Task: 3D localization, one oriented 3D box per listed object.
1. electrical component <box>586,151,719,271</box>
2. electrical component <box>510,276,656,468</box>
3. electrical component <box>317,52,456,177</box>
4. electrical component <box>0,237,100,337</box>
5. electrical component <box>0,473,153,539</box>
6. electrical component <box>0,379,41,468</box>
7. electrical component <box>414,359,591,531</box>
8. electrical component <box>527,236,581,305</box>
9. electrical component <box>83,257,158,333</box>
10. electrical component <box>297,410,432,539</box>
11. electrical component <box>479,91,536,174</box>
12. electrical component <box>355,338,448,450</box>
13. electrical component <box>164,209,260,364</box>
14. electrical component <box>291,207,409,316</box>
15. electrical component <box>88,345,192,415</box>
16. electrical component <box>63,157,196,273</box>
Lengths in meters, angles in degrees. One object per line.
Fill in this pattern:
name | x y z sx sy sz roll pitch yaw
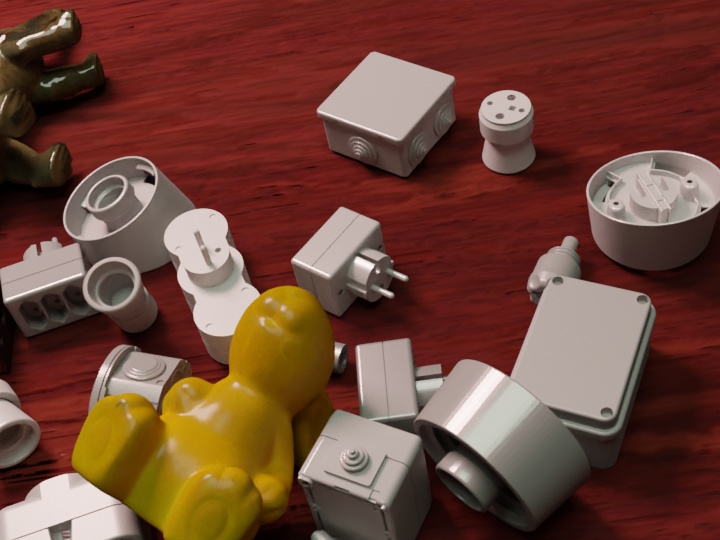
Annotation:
electrical component | 0.220 -0.049 0.807 0.099 0.064 0.099 -6 49 7
electrical component | 0.149 0.066 0.727 0.078 0.057 0.113 13 54 21
electrical component | 0.025 -0.134 0.928 0.100 0.048 0.099 23 58 28
electrical component | -0.251 0.003 0.866 0.066 0.047 0.076 -19 49 -6
electrical component | -0.188 0.173 0.704 0.095 0.053 0.059 -19 49 -5
electrical component | -0.264 0.110 0.780 0.045 0.045 0.055 -36 52 -19
electrical component | 0.082 0.115 0.669 0.108 0.108 0.060 34 69 33
electrical component | 0.148 -0.001 0.800 0.035 0.035 0.061 14 51 22
electrical component | -0.180 0.023 0.824 0.044 0.065 0.044 -3 67 6
electrical component | 0.006 0.131 0.674 0.062 0.096 0.061 15 54 22
electrical component | 0.122 -0.114 0.888 0.045 0.055 0.045 -6 49 7
electrical component | 0.039 0.085 0.739 0.077 0.047 0.065 -8 49 4
electrical component | -0.114 0.000 0.824 0.052 0.073 0.138 -22 49 -8
electrical component | 0.000 0.000 0.819 0.077 0.047 0.065 24 58 29
electrical component | -0.152 0.095 0.748 0.051 0.080 0.080 8 52 11
electrical component | -0.195 -0.045 0.902 0.099 0.064 0.099 -14 49 17
